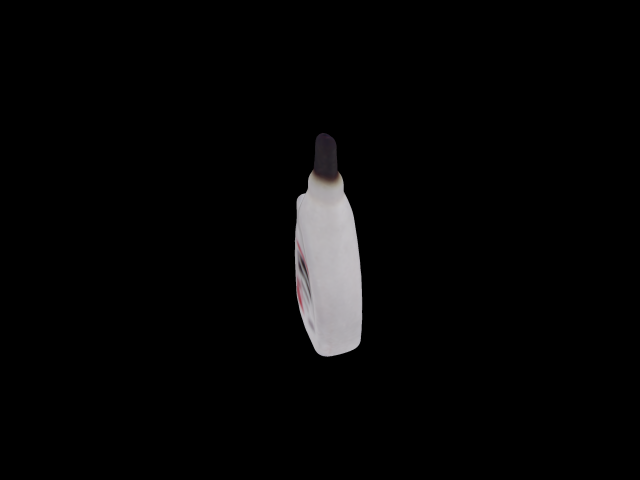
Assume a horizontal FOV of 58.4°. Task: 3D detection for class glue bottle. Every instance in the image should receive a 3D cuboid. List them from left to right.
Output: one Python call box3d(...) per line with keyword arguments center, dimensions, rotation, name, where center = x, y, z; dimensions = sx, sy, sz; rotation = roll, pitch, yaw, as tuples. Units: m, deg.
box3d(center=(0.004, 0.001, 0.400), dimensions=(0.037, 0.173, 0.078), rotation=(-14, 43, -14), name="glue bottle")
